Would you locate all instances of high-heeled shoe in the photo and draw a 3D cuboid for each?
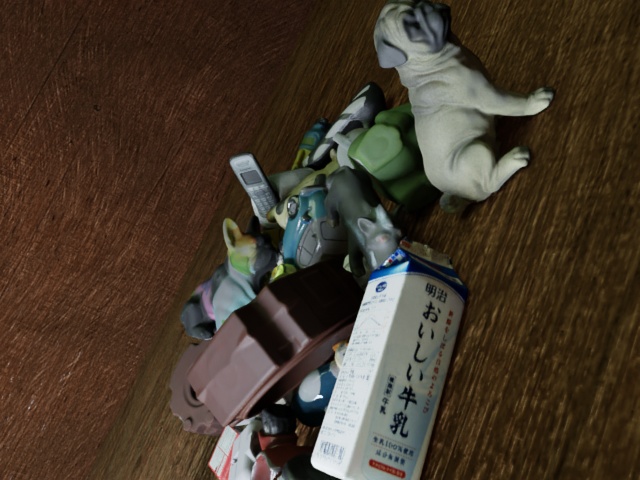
[{"bbox_3d":[0.031,-0.207,1.061,0.249,0.086,0.145,-20,60,45],"label":"high-heeled shoe"}]

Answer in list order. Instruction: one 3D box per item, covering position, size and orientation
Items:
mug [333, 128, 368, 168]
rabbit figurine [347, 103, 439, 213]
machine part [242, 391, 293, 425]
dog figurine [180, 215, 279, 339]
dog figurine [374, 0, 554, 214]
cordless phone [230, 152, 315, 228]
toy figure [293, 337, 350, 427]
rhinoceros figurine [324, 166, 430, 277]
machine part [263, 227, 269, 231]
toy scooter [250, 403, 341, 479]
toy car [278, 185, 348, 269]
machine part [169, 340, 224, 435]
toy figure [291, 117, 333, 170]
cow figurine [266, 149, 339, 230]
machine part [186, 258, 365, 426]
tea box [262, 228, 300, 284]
[{"bbox_3d":[0.074,-0.127,0.824,0.081,0.109,0.107,-49,33,7],"label":"mug"},{"bbox_3d":[0.129,-0.134,0.707,0.170,0.121,0.159,-44,11,1],"label":"rabbit figurine"},{"bbox_3d":[-0.109,0.245,0.837,0.243,0.079,0.079,-35,32,57],"label":"machine part"},{"bbox_3d":[-0.158,0.064,0.942,0.192,0.108,0.219,9,98,34],"label":"dog figurine"},{"bbox_3d":[0.117,-0.138,0.562,0.172,0.190,0.121,-68,17,-10],"label":"dog figurine"},{"bbox_3d":[-0.077,-0.111,1.016,0.147,0.184,0.089,-11,52,16],"label":"cordless phone"},{"bbox_3d":[0.025,0.157,0.623,0.064,0.058,0.154,51,119,27],"label":"toy figure"},{"bbox_3d":[0.069,-0.012,0.646,0.112,0.073,0.190,96,153,-49],"label":"rhinoceros figurine"},{"bbox_3d":[-0.058,-0.063,1.150,0.139,0.084,0.039,-45,60,30],"label":"machine part"},{"bbox_3d":[-0.035,0.276,0.581,0.184,0.075,0.135,-151,72,-65],"label":"toy scooter"},{"bbox_3d":[-0.002,-0.003,0.861,0.103,0.109,0.161,60,136,46],"label":"toy car"},{"bbox_3d":[-0.211,0.271,1.009,0.179,0.056,0.179,-17,60,32],"label":"machine part"},{"bbox_3d":[-0.016,-0.178,1.189,0.089,0.082,0.180,147,143,-79],"label":"toy figure"},{"bbox_3d":[0.003,-0.088,0.941,0.195,0.085,0.127,-43,10,-14],"label":"cow figurine"},{"bbox_3d":[-0.043,0.125,0.654,0.201,0.087,0.201,-20,-25,-53],"label":"machine part"},{"bbox_3d":[-0.099,0.071,1.005,0.068,0.098,0.169,-15,-32,-56],"label":"tea box"}]
